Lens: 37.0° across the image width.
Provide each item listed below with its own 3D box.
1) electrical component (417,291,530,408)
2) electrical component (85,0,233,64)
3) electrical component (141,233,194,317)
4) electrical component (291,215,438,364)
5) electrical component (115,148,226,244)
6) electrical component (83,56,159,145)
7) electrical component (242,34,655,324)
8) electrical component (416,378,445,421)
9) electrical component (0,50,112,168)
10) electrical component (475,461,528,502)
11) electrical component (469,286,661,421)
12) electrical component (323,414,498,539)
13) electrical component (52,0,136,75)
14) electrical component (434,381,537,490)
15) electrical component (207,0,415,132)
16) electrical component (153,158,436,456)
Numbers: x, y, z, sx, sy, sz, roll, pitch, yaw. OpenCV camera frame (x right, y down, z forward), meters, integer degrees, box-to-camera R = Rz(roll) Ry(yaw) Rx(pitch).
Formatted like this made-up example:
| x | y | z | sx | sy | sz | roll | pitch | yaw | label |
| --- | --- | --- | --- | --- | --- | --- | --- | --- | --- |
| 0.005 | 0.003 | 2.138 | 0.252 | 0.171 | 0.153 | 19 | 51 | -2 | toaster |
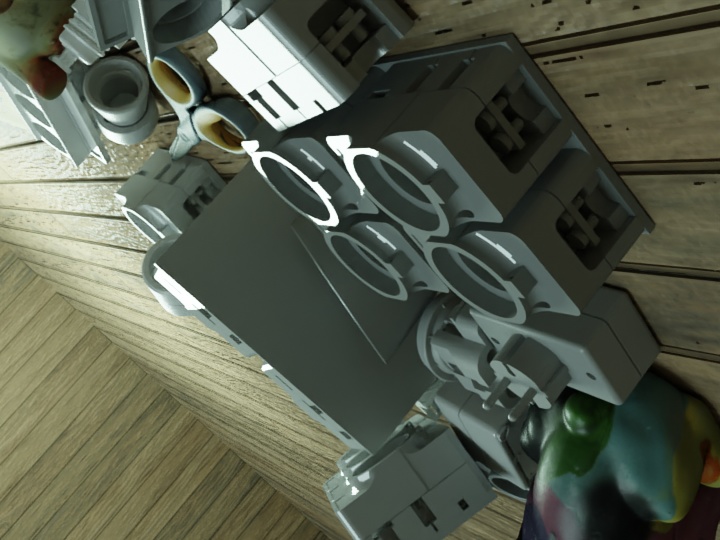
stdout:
| x | y | z | sx | sy | sz | roll | pitch | yaw | label |
| --- | --- | --- | --- | --- | --- | --- | --- | --- | --- |
| 0.071 | 0.041 | 0.623 | 0.057 | 0.058 | 0.078 | 17 | 153 | 49 | electrical component |
| -0.087 | -0.148 | 0.454 | 0.063 | 0.079 | 0.121 | 60 | 167 | 10 | electrical component |
| -0.087 | 0.010 | 0.810 | 0.138 | 0.052 | 0.073 | -2 | 152 | 9 | electrical component |
| 0.000 | 0.000 | 0.647 | 0.099 | 0.064 | 0.099 | 42 | 176 | 4 | electrical component |
| -0.123 | -0.022 | 0.886 | 0.089 | 0.061 | 0.150 | 19 | 154 | 52 | electrical component |
| -0.167 | -0.118 | 0.758 | 0.045 | 0.045 | 0.055 | 37 | 164 | 10 | electrical component |
| 0.027 | -0.039 | 0.498 | 0.105 | 0.060 | 0.186 | 47 | 163 | -23 | electrical component |
| 0.036 | 0.071 | 0.810 | 0.081 | 0.042 | 0.064 | 45 | 165 | -14 | electrical component |
| -0.220 | -0.137 | 0.790 | 0.079 | 0.063 | 0.121 | 33 | 163 | 14 | electrical component |
| 0.121 | 0.129 | 0.774 | 0.099 | 0.064 | 0.099 | 23 | 158 | 10 | electrical component |
| 0.092 | 0.044 | 0.545 | 0.083 | 0.075 | 0.047 | 19 | 154 | 52 | electrical component |
| 0.027 | 0.147 | 0.741 | 0.061 | 0.089 | 0.150 | 54 | 173 | 0 | electrical component |
| -0.136 | -0.139 | 0.582 | 0.040 | 0.078 | 0.040 | 42 | 179 | 1 | electrical component |
| 0.095 | 0.092 | 0.693 | 0.061 | 0.061 | 0.096 | 28 | 160 | 38 | electrical component |
| -0.027 | -0.102 | 0.468 | 0.056 | 0.050 | 0.089 | 45 | 164 | -15 | electrical component |
| -0.035 | 0.023 | 0.725 | 0.186 | 0.105 | 0.060 | 42 | 164 | -6 | electrical component |
